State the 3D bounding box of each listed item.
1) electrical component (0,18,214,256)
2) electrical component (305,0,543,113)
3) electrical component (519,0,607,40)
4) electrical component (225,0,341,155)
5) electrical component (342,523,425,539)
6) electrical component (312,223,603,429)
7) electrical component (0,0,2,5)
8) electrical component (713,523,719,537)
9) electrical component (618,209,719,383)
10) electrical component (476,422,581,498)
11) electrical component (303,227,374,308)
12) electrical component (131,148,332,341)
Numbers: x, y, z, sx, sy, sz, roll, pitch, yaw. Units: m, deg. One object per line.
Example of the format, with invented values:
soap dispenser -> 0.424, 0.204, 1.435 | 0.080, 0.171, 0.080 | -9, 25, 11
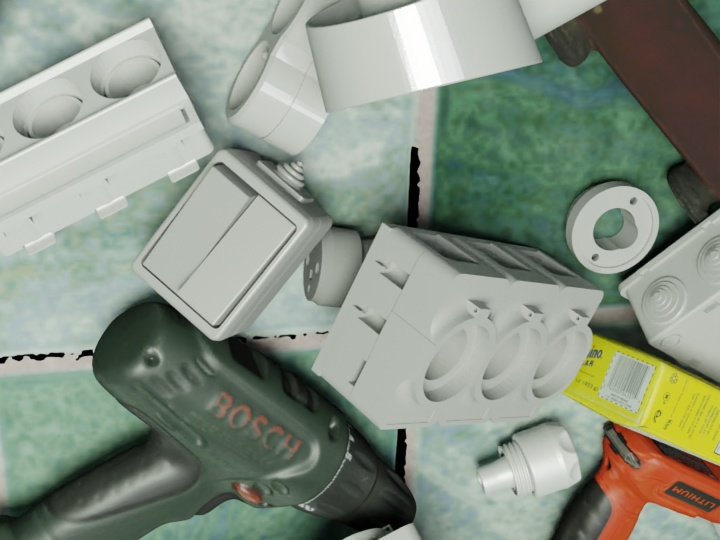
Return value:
electrical component -> -0.139, -0.061, 0.524 | 0.121, 0.078, 0.063 | -27, 146, -2
electrical component -> 0.027, -0.099, 0.477 | 0.099, 0.099, 0.064 | -22, 111, -4
electrical component -> 0.068, -0.144, 0.519 | 0.077, 0.044, 0.079 | -26, 133, 23
electrical component -> -0.003, -0.118, 0.543 | 0.074, 0.052, 0.138 | 26, 105, -23
electrical component -> -0.036, 0.219, 0.634 | 0.186, 0.060, 0.105 | -27, 155, -2
electrical component -> 0.061, 0.035, 0.586 | 0.150, 0.062, 0.089 | 6, 115, -49
electrical component -> -0.191, -0.129, 0.490 | 0.055, 0.055, 0.047 | 21, 103, -22
electrical component -> 0.299, 0.203, 0.740 | 0.100, 0.099, 0.048 | 35, 114, -25
electrical component -> 0.220, 0.017, 0.641 | 0.100, 0.048, 0.100 | 26, 125, -35
electrical component -> 0.106, 0.125, 0.685 | 0.062, 0.043, 0.043 | -18, 117, -4
electrical component -> 0.000, 0.000, 0.601 | 0.055, 0.045, 0.045 | 6, 112, -17
electrical component -> -0.062, -0.019, 0.555 | 0.062, 0.061, 0.096 | 40, 100, 6
